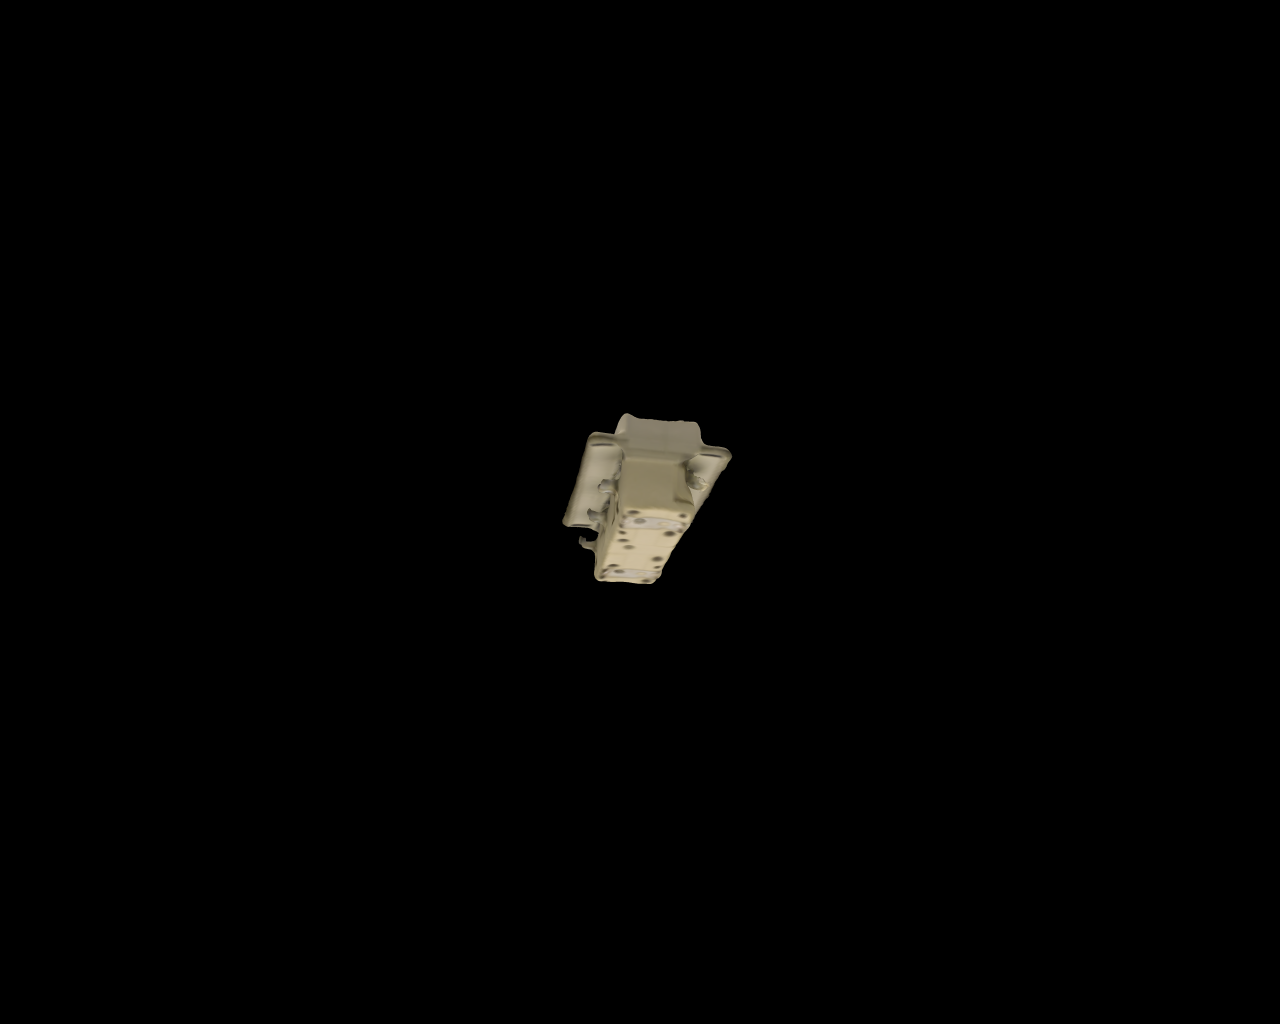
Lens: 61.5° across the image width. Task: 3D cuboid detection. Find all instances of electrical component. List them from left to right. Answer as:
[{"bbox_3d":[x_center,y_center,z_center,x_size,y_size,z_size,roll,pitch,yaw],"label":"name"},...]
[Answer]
[{"bbox_3d":[0.001,-0.003,0.650,0.079,0.063,0.121,5,-24,-10],"label":"electrical component"}]
